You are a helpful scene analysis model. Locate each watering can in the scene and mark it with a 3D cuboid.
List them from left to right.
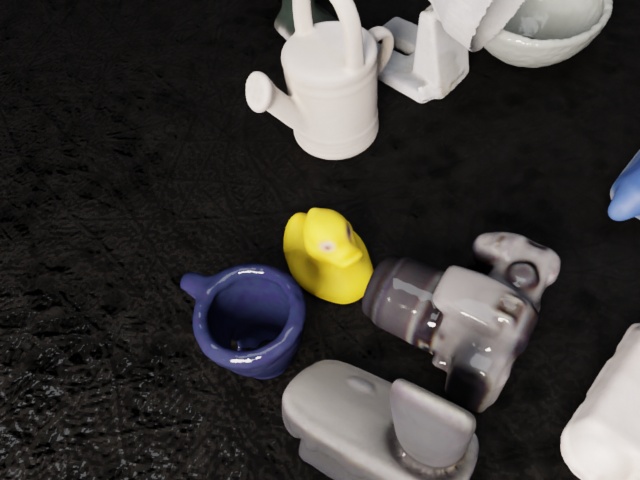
[{"bbox_3d":[0.006,-0.179,0.596,0.100,0.194,0.173,24,62,21],"label":"watering can"}]

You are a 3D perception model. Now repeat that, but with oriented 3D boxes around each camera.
[{"bbox_3d":[0.115,0.047,0.488,0.136,0.101,0.143,24,62,21],"label":"camera"}]

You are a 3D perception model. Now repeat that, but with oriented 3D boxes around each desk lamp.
[{"bbox_3d":[0.128,-0.259,0.626,0.202,0.214,0.118,36,66,26],"label":"desk lamp"}]

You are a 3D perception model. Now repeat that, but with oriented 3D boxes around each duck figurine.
[{"bbox_3d":[0.005,0.002,0.539,0.078,0.086,0.104,-37,60,-18],"label":"duck figurine"}]

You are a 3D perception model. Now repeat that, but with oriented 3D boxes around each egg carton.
[{"bbox_3d":[0.257,0.138,0.432,0.107,0.069,0.150,33,65,25],"label":"egg carton"}]

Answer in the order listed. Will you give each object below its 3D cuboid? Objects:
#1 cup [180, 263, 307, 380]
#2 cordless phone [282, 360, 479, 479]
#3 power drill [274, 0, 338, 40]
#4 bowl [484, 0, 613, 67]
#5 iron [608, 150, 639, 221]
[{"bbox_3d":[-0.064,0.075,0.492,0.117,0.095,0.092,24,62,21],"label":"cup"},{"bbox_3d":[0.041,0.117,0.398,0.147,0.185,0.094,21,61,19],"label":"cordless phone"},{"bbox_3d":[-0.020,-0.341,0.699,0.076,0.209,0.229,-31,58,-14],"label":"power drill"},{"bbox_3d":[0.259,-0.265,0.700,0.167,0.075,0.167,-3,56,4],"label":"bowl"},{"bbox_3d":[0.385,-0.107,0.541,0.118,0.142,0.259,33,65,25],"label":"iron"}]
